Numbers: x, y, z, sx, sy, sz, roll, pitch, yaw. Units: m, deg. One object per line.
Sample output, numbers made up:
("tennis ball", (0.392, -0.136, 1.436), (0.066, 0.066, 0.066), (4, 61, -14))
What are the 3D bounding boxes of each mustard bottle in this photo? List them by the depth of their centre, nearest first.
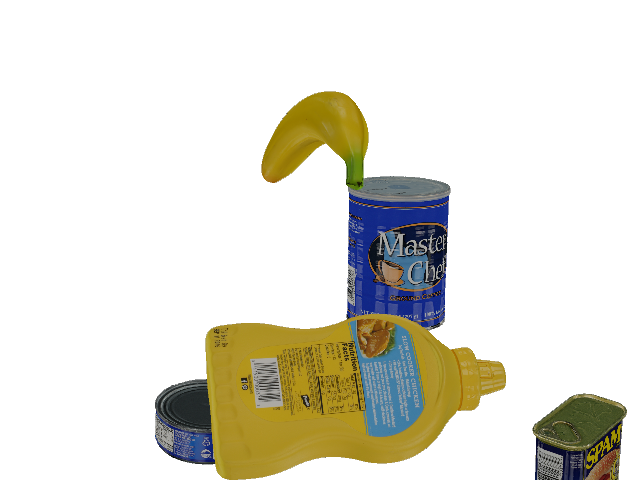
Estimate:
("mustard bottle", (0.024, 0.095, 0.685), (0.191, 0.096, 0.058), (-5, -31, -7))

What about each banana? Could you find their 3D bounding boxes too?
("banana", (-0.007, -0.077, 0.798), (0.037, 0.069, 0.198), (22, -3, -19))

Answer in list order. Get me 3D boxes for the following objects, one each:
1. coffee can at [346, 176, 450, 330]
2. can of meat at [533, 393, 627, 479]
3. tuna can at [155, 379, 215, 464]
("coffee can", (0.078, 0.012, 1.086), (0.103, 0.140, 0.103), (0, 14, 0))
("can of meat", (0.241, 0.204, 0.997), (0.058, 0.084, 0.101), (14, 25, 38))
("tuna can", (-0.094, 0.150, 0.884), (0.086, 0.034, 0.086), (4, 20, -2))
